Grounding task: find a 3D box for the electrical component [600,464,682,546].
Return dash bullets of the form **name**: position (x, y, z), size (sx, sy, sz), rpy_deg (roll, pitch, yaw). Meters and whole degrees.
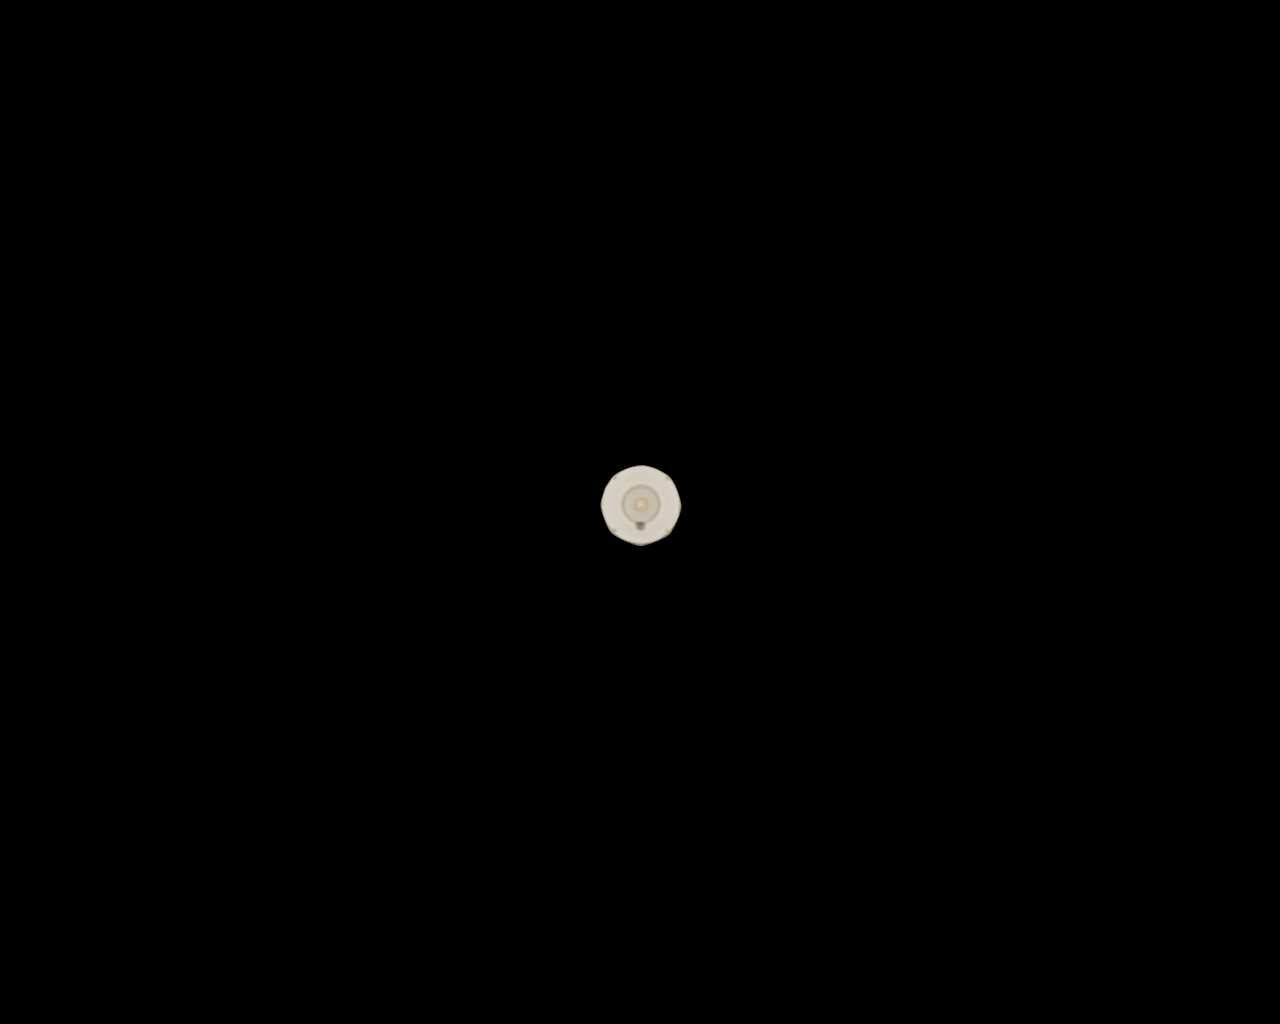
- **electrical component**: position (0.001, -0.003, 0.650), size (0.048, 0.048, 0.062), rpy_deg (0, -4, 0)
